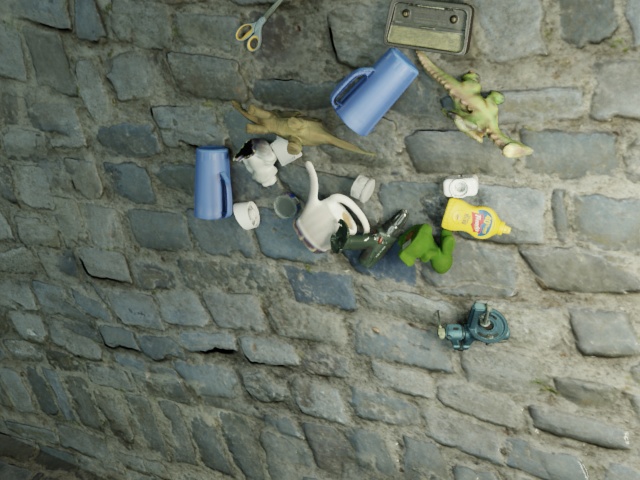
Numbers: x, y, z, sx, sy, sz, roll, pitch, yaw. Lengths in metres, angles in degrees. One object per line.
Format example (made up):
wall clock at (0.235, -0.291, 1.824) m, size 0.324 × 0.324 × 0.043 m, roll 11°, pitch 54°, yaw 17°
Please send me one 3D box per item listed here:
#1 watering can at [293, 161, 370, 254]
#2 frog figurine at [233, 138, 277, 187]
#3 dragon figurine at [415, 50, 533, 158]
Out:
watering can at (0.005, -0.083, 1.647) m, size 0.222 × 0.106 × 0.344 m, roll -32°, pitch 113°, yaw 26°
frog figurine at (-0.190, -0.256, 1.701) m, size 0.136 × 0.125 × 0.157 m, roll -22°, pitch 135°, yaw 35°
dragon figurine at (0.382, -0.351, 1.350) m, size 0.411 × 0.247 × 0.120 m, roll 38°, pitch 123°, yaw 4°
